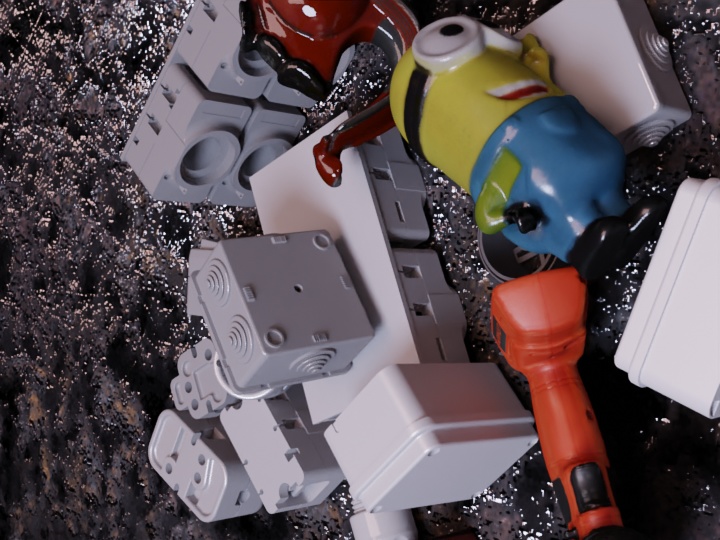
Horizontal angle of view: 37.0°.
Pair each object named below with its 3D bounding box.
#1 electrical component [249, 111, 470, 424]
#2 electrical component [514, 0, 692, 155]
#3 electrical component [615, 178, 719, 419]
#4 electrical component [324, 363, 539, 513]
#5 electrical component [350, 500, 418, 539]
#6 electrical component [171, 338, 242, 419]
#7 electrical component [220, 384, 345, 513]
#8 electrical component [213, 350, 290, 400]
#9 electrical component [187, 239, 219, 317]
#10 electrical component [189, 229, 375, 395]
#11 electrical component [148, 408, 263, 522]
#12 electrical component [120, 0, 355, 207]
[{"bbox_3d":[0.000,0.000,0.746,0.105,0.060,0.186,-29,70,39],"label":"electrical component"},{"bbox_3d":[0.135,-0.108,0.630,0.100,0.048,0.099,-31,69,38],"label":"electrical component"},{"bbox_3d":[0.188,0.013,0.558,0.057,0.078,0.113,28,108,37],"label":"electrical component"},{"bbox_3d":[0.046,0.103,0.666,0.078,0.113,0.057,-50,55,30],"label":"electrical component"},{"bbox_3d":[0.013,0.166,0.742,0.043,0.043,0.062,-32,67,38],"label":"electrical component"},{"bbox_3d":[-0.102,0.083,0.842,0.078,0.057,0.058,-33,67,38],"label":"electrical component"},{"bbox_3d":[-0.053,0.127,0.796,0.050,0.056,0.089,-50,57,30],"label":"electrical component"},{"bbox_3d":[-0.073,0.064,0.751,0.055,0.047,0.055,0,88,7],"label":"electrical component"},{"bbox_3d":[-0.079,0.008,0.820,0.096,0.062,0.061,4,92,43],"label":"electrical component"},{"bbox_3d":[-0.048,0.023,0.682,0.048,0.100,0.099,-50,57,46],"label":"electrical component"},{"bbox_3d":[-0.115,0.151,0.851,0.095,0.059,0.053,36,113,38],"label":"electrical component"},{"bbox_3d":[-0.085,-0.135,0.798,0.060,0.105,0.186,50,121,32],"label":"electrical component"}]
